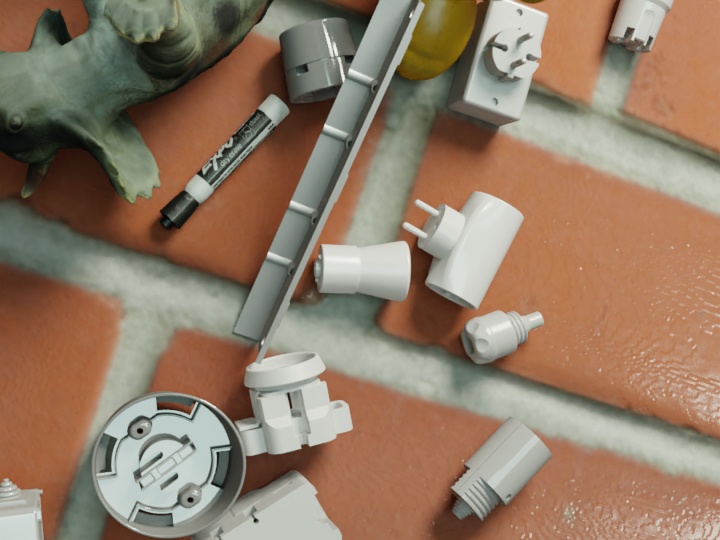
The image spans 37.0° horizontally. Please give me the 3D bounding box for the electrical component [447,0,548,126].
[{"bbox_3d":[0.106,-0.154,0.779,0.047,0.076,0.083,17,87,-15],"label":"electrical component"}]

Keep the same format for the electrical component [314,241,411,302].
[{"bbox_3d":[0.000,0.000,0.771,0.065,0.044,0.044,2,90,-10],"label":"electrical component"}]

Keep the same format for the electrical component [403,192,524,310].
[{"bbox_3d":[0.069,-0.023,0.787,0.079,0.043,0.077,29,84,-13],"label":"electrical component"}]

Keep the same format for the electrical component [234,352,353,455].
[{"bbox_3d":[-0.049,0.091,0.751,0.078,0.058,0.057,-12,97,-14],"label":"electrical component"}]

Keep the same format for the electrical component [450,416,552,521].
[{"bbox_3d":[0.099,0.153,0.798,0.081,0.043,0.043,-44,101,-10],"label":"electrical component"}]

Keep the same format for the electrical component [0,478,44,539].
[{"bbox_3d":[-0.236,0.184,0.699,0.061,0.062,0.096,-5,92,-15],"label":"electrical component"}]

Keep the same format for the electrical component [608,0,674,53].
[{"bbox_3d":[0.215,-0.195,0.827,0.040,0.040,0.046,20,92,-14],"label":"electrical component"}]

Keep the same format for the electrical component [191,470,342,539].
[{"bbox_3d":[-0.067,0.185,0.748,0.089,0.056,0.050,-31,98,-13],"label":"electrical component"}]

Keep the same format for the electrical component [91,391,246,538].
[{"bbox_3d":[-0.131,0.129,0.726,0.099,0.064,0.099,0,91,-15],"label":"electrical component"}]

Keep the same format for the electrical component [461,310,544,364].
[{"bbox_3d":[0.108,0.046,0.804,0.061,0.035,0.035,-19,96,-17],"label":"electrical component"}]

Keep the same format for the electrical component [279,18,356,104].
[{"bbox_3d":[-0.028,-0.147,0.755,0.055,0.055,0.047,-14,91,-14],"label":"electrical component"}]
